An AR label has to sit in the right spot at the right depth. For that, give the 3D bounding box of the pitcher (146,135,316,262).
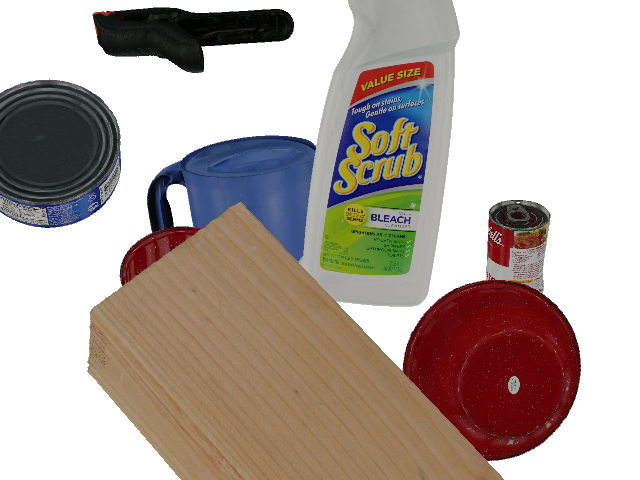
[{"bbox_3d":[-0.068,0.025,1.057,0.144,0.243,0.149,-20,26,-35],"label":"pitcher"}]

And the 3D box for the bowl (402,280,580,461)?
[{"bbox_3d":[0.154,0.117,0.908,0.162,0.162,0.055,0,5,-8],"label":"bowl"}]

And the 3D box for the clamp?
[{"bbox_3d":[-0.108,-0.166,0.848,0.172,0.039,0.120,20,29,41],"label":"clamp"}]

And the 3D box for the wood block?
[{"bbox_3d":[-0.007,0.096,0.494,0.090,0.206,0.090,-38,-13,-26],"label":"wood block"}]

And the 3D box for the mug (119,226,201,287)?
[{"bbox_3d":[-0.112,0.057,0.811,0.117,0.081,0.093,-39,-51,22],"label":"mug"}]

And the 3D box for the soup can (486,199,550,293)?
[{"bbox_3d":[0.224,0.014,1.214,0.068,0.102,0.068,-2,30,1],"label":"soup can"}]

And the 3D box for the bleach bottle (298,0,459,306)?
[{"bbox_3d":[0.039,-0.081,0.741,0.102,0.251,0.068,5,22,5],"label":"bleach bottle"}]

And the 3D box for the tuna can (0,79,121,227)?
[{"bbox_3d":[-0.162,-0.051,0.635,0.086,0.086,0.034,0,-27,-8],"label":"tuna can"}]
